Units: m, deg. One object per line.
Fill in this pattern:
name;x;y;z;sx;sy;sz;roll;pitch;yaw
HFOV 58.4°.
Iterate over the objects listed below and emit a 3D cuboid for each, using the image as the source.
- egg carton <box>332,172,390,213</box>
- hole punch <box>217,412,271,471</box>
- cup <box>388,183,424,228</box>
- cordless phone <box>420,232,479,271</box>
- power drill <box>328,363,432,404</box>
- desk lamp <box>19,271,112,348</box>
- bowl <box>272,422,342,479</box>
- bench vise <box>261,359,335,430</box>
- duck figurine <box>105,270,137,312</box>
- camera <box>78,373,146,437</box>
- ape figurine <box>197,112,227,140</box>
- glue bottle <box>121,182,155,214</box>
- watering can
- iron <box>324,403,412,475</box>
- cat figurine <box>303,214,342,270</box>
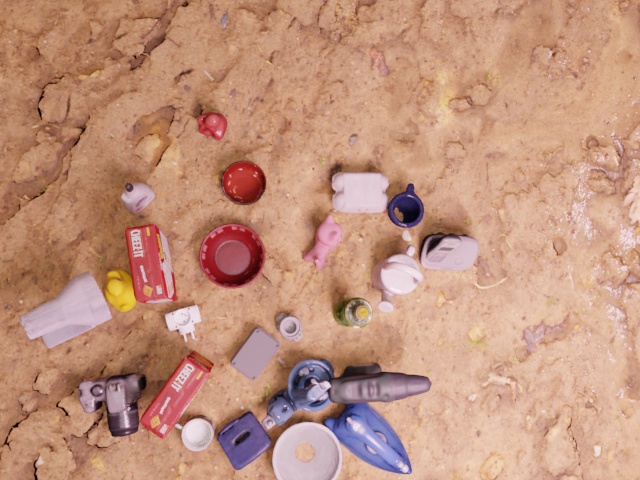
egg carton;0.104;-0.122;1.480;0.150;0.069;0.107;-2;83;-8
hole punch;-0.182;0.473;1.353;0.109;0.091;0.101;-36;88;-10
cup;0.214;-0.083;1.476;0.092;0.095;0.118;12;81;-5
cordless phone;0.338;0.023;1.432;0.147;0.185;0.094;0;82;-7
power drill;0.127;0.339;1.352;0.230;0.208;0.076;-5;83;-8
desk lamp;-0.562;0.164;1.282;0.203;0.213;0.118;-28;87;-10
bowl;-0.033;0.517;1.375;0.167;0.074;0.167;1;82;-7
bench vise;-0.036;0.369;1.321;0.121;0.219;0.207;33;80;-2
duck figurine;-0.478;0.120;1.363;0.077;0.086;0.104;-18;85;-9
camera;-0.476;0.384;1.322;0.143;0.100;0.137;-7;84;-8
ape figurine;-0.269;-0.293;1.442;0.076;0.092;0.078;-29;87;-10
glue bottle;-0.438;-0.108;1.354;0.037;0.173;0.078;41;80;0
watering can;0.192;0.093;1.400;0.101;0.194;0.173;5;82;-6
iron;0.140;0.489;1.368;0.258;0.141;0.119;40;80;-1
cat figurine;0.013;0.005;1.426;0.067;0.117;0.128;28;80;-3
